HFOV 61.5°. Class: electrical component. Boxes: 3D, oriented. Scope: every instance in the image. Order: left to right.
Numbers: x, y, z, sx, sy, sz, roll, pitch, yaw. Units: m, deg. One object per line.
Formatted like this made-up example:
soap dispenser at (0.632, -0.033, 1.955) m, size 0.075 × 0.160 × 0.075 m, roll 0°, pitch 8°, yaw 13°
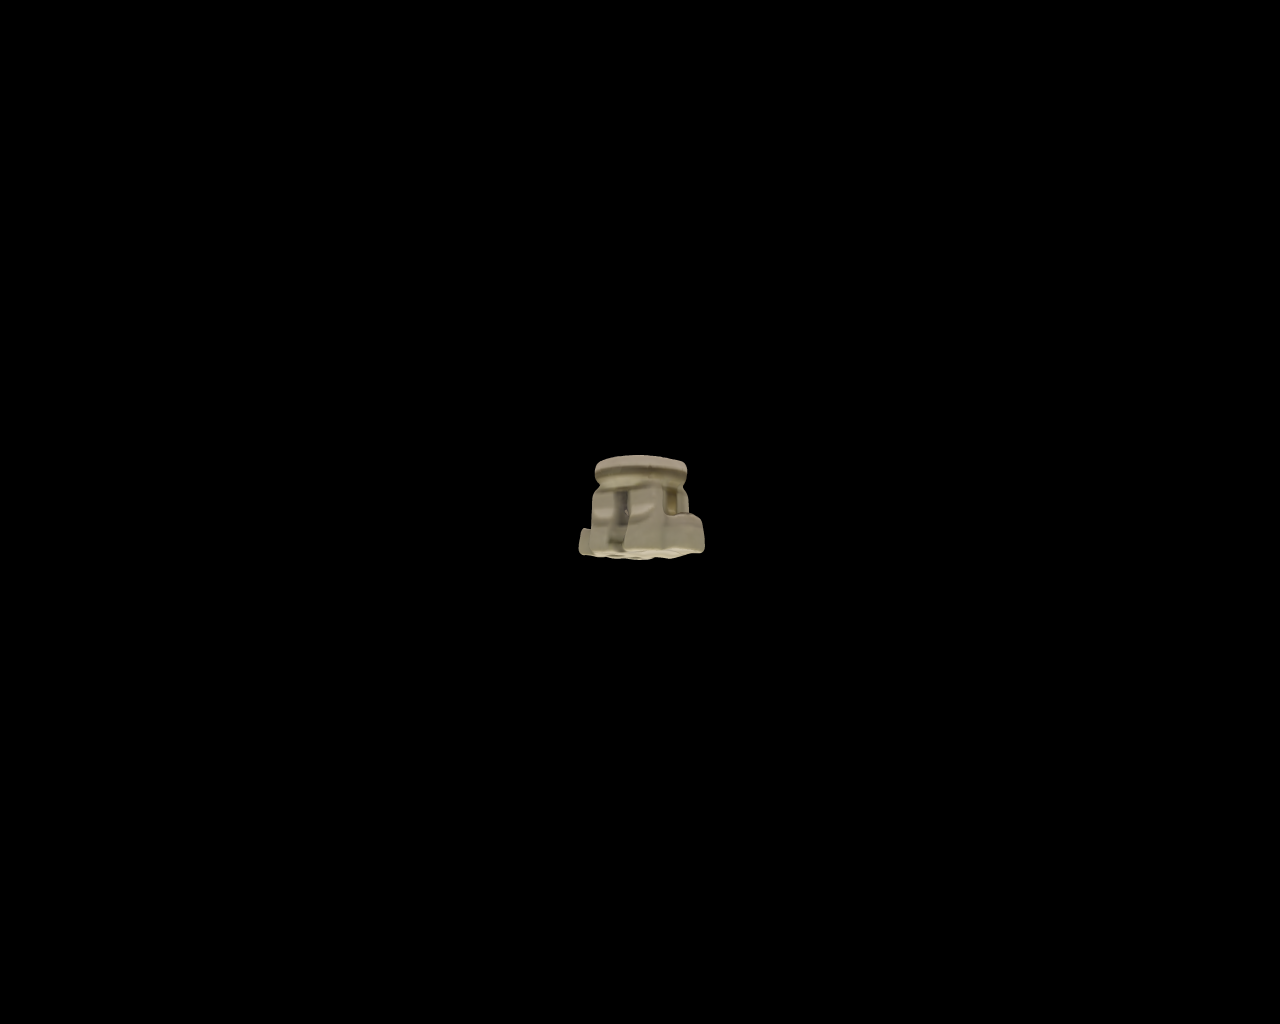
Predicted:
electrical component at (0.001, -0.003, 0.650) m, size 0.078 × 0.057 × 0.058 m, roll -5°, pitch -10°, yaw 32°
